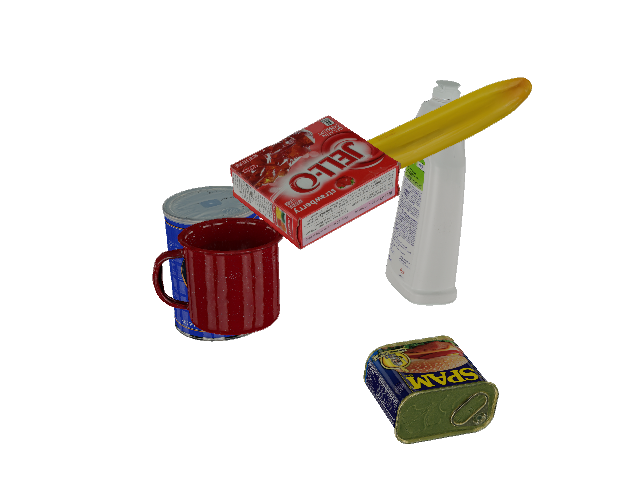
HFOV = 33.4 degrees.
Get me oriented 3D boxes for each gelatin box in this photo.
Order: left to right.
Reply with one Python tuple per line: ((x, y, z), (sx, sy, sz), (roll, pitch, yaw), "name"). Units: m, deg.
((-0.003, -0.041, 0.704), (0.089, 0.030, 0.073), (-30, 49, -27), "gelatin box")

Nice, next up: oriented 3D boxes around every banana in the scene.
((0.095, -0.093, 0.945), (0.198, 0.037, 0.069), (-24, 6, 12), "banana")

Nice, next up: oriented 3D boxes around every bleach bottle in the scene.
((0.132, -0.058, 1.240), (0.068, 0.251, 0.103), (-1, 23, -21), "bleach bottle")

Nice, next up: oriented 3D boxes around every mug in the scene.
((-0.089, 0.033, 0.943), (0.117, 0.081, 0.093), (-4, 20, -8), "mug")

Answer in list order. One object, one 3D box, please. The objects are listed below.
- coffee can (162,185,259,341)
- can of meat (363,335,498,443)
((-0.113, 0.023, 1.154), (0.103, 0.140, 0.103), (-2, 23, 1), "coffee can")
((0.100, 0.136, 0.995), (0.102, 0.057, 0.084), (-6, 31, -20), "can of meat")
